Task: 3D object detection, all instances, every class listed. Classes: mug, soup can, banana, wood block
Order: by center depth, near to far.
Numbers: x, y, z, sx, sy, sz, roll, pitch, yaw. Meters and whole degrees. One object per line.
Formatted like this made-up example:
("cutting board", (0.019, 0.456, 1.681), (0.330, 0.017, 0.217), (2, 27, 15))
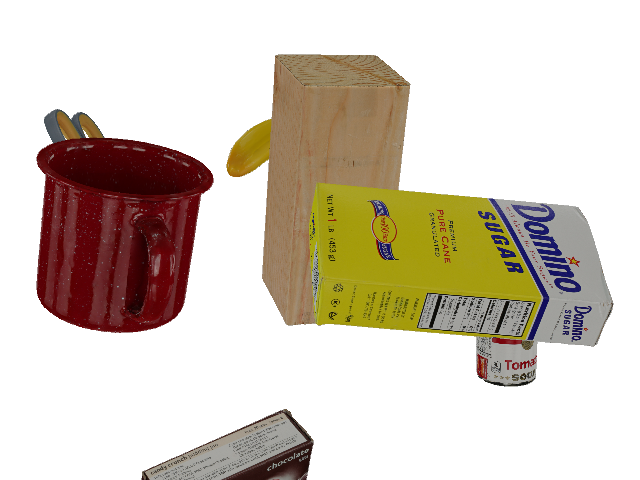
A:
("mug", (-0.103, 0.002, 0.569), (0.093, 0.081, 0.117), (-3, 25, -31))
("wood block", (0.009, -0.043, 0.888), (0.090, 0.206, 0.091), (-3, 25, -16))
("banana", (-0.026, -0.104, 1.121), (0.197, 0.037, 0.070), (-9, 50, -38))
("soup can", (0.209, 0.105, 1.197), (0.068, 0.102, 0.068), (0, 14, 0))

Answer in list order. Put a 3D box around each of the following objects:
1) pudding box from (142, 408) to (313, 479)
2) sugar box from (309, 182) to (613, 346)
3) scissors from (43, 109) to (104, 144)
("pudding box", (-0.063, 0.170, 0.707), (0.113, 0.090, 0.039), (-21, 49, -31))
("sugar box", (0.083, 0.013, 0.660), (0.176, 0.048, 0.093), (3, 42, -5))
("scissors", (-0.179, -0.034, 0.950), (0.016, 0.201, 0.096), (-26, 23, 13))
